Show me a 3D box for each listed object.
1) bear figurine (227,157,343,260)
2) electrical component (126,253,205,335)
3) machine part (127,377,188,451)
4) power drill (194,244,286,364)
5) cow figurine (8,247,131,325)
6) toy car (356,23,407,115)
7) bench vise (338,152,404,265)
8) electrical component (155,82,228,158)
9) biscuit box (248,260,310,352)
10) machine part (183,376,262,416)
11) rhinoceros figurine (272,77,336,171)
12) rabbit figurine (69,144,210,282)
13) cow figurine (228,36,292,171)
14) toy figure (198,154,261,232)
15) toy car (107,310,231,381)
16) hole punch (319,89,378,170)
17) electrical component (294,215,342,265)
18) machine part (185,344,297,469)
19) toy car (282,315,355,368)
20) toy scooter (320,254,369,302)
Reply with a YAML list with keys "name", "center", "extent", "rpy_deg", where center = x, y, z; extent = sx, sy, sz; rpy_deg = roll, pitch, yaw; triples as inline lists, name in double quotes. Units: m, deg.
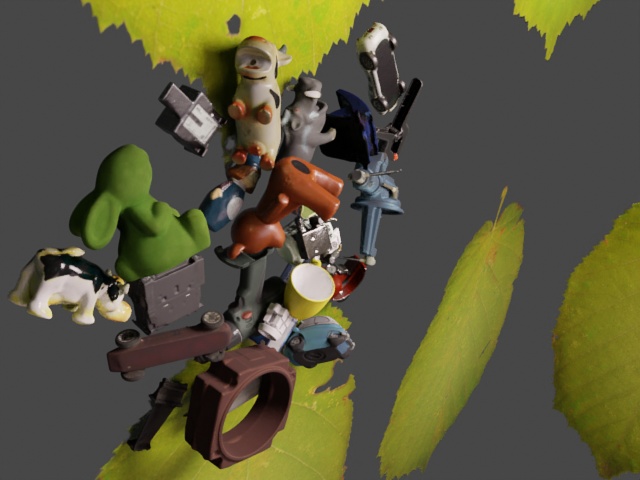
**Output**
- name: "bear figurine"
  center: [-0.065, -0.037, 0.904]
  extent: [0.195, 0.132, 0.120]
  rpy_deg: [-56, -171, 25]
- name: "electrical component"
  center: [-0.245, 0.069, 0.857]
  extent: [0.115, 0.058, 0.134]
  rpy_deg: [-30, 136, -42]
- name: "machine part"
  center: [-0.298, 0.320, 0.984]
  extent: [0.139, 0.039, 0.084]
  rpy_deg: [-59, 152, -8]
- name: "power drill"
  center: [-0.147, 0.102, 0.995]
  extent: [0.232, 0.086, 0.207]
  rpy_deg: [-32, 133, -40]
- name: "cow figurine"
  center: [-0.324, 0.062, 0.740]
  extent: [0.167, 0.068, 0.098]
  rpy_deg: [25, 87, -58]
- name: "toy car"
  center: [0.122, -0.334, 1.069]
  extent: [0.073, 0.056, 0.201]
  rpy_deg: [-48, 148, -12]
- name: "bench vise"
  center: [0.115, -0.065, 1.176]
  extent: [0.223, 0.129, 0.240]
  rpy_deg: [18, 79, -76]
- name: "electrical component"
  center: [-0.192, -0.177, 0.759]
  extent: [0.075, 0.048, 0.119]
  rpy_deg: [-60, 147, -5]
- name: "biscuit box"
  center: [-0.072, 0.135, 1.135]
  extent: [0.202, 0.063, 0.059]
  rpy_deg: [-60, 146, -5]
- name: "machine part"
  center: [-0.175, 0.302, 1.103]
  extent: [0.243, 0.079, 0.079]
  rpy_deg: [-23, 130, -44]
- name: "rhinoceros figurine"
  center: [-0.037, -0.190, 0.950]
  extent: [0.112, 0.073, 0.190]
  rpy_deg: [1, 115, -42]
- name: "rabbit figurine"
  center: [-0.260, -0.041, 0.738]
  extent: [0.159, 0.121, 0.170]
  rpy_deg: [-31, 118, -28]
- name: "cow figurine"
  center: [-0.092, -0.218, 0.821]
  extent: [0.194, 0.086, 0.127]
  rpy_deg: [93, 6, -50]
- name: "toy figure"
  center: [-0.143, -0.084, 0.891]
  extent: [0.154, 0.058, 0.064]
  rpy_deg: [-54, -175, -14]
- name: "toy car"
  center: [-0.249, 0.174, 0.899]
  extent: [0.202, 0.053, 0.089]
  rpy_deg: [-10, 127, -20]
- name: "hole punch"
  center: [0.061, -0.215, 1.025]
  extent: [0.092, 0.116, 0.142]
  rpy_deg: [-52, 147, -29]
- name: "electrical component"
  center: [-0.002, -0.002, 1.014]
  extent: [0.078, 0.045, 0.102]
  rpy_deg: [-15, 98, -37]
- name: "machine part"
  center: [-0.143, 0.308, 1.010]
  extent: [0.201, 0.087, 0.201]
  rpy_deg: [-1, 109, -51]
- name: "toy car"
  center: [-0.005, 0.226, 1.249]
  extent: [0.162, 0.103, 0.109]
  rpy_deg: [-18, 137, 14]
- name: "toy scooter"
  center: [0.046, 0.086, 1.227]
  extent: [0.135, 0.075, 0.183]
  rpy_deg: [-47, 153, 20]
